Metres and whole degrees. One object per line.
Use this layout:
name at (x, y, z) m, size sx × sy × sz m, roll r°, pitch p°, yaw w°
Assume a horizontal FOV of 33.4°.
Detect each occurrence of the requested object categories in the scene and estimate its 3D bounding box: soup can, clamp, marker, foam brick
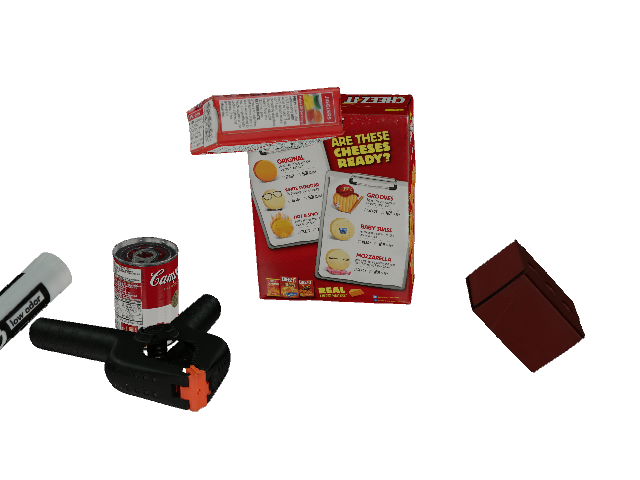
soup can at (-0.183, 0.056, 1.124) m, size 0.068 × 0.102 × 0.068 m, roll 2°, pitch 23°, yaw -1°
clamp at (-0.120, 0.083, 0.839) m, size 0.164 × 0.036 × 0.210 m, roll -11°, pitch 16°, yaw -30°
marker at (-0.149, 0.048, 0.444) m, size 0.020 × 0.020 × 0.121 m, roll 0°, pitch 36°, yaw 38°
foam brick at (0.157, 0.051, 0.819) m, size 0.051 × 0.078 × 0.053 m, roll -38°, pitch 20°, yaw 19°

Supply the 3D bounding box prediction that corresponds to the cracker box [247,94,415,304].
cracker box at (0.015, -0.042, 1.102) m, size 0.164 × 0.214 × 0.072 m, roll 2°, pitch 28°, yaw 9°

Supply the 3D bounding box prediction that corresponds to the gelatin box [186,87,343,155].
gelatin box at (-0.034, -0.069, 0.621) m, size 0.073 × 0.030 × 0.089 m, roll -6°, pitch 2°, yaw -16°
